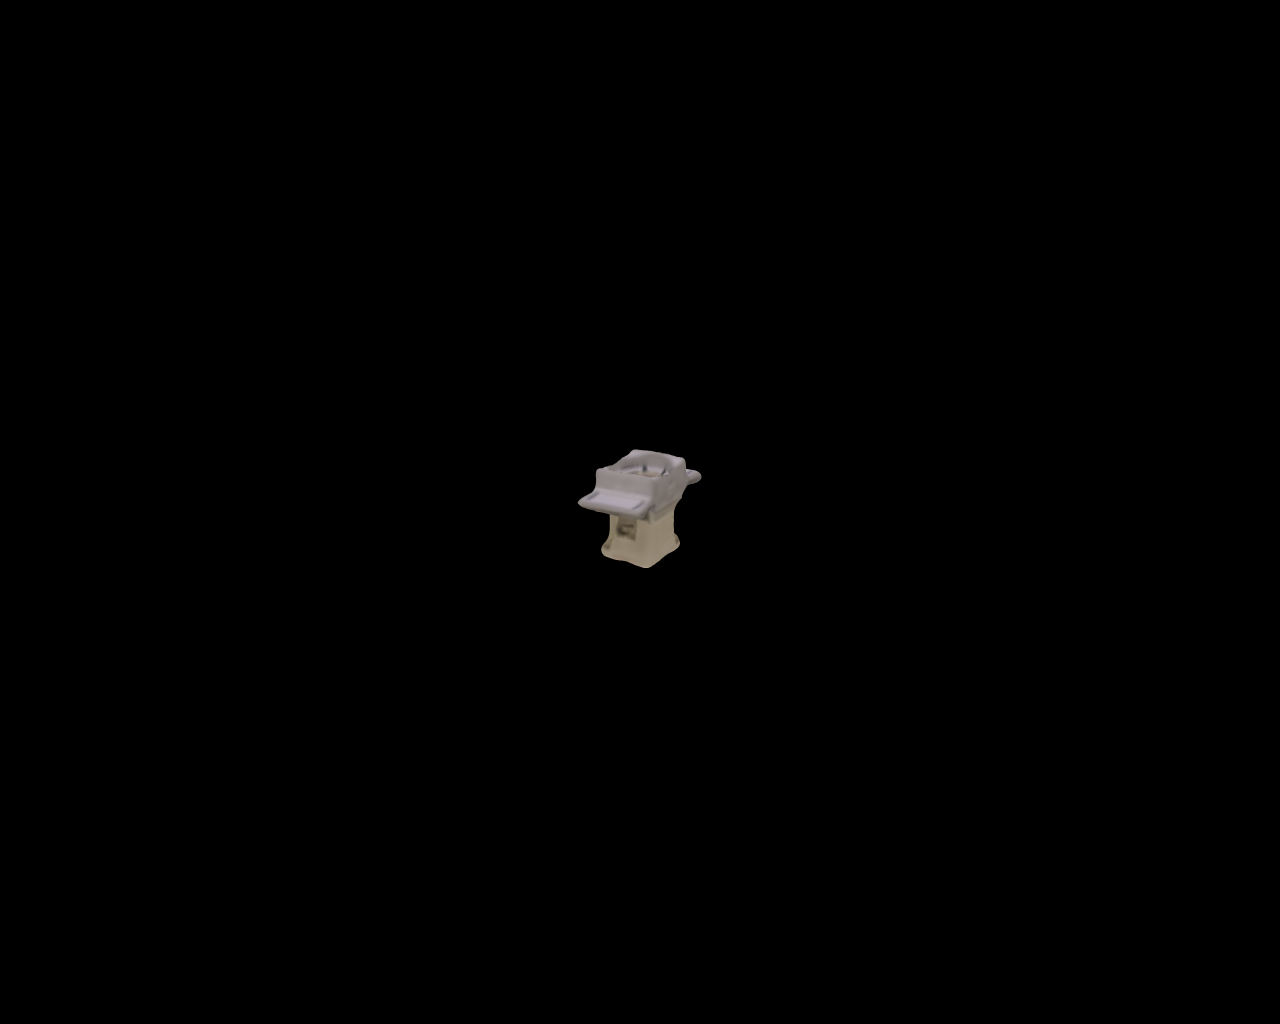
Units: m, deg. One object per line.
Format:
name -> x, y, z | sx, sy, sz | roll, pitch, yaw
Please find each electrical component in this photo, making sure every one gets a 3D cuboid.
electrical component -> 0.001, -0.003, 0.650 | 0.042, 0.063, 0.081 | 13, 26, 29
